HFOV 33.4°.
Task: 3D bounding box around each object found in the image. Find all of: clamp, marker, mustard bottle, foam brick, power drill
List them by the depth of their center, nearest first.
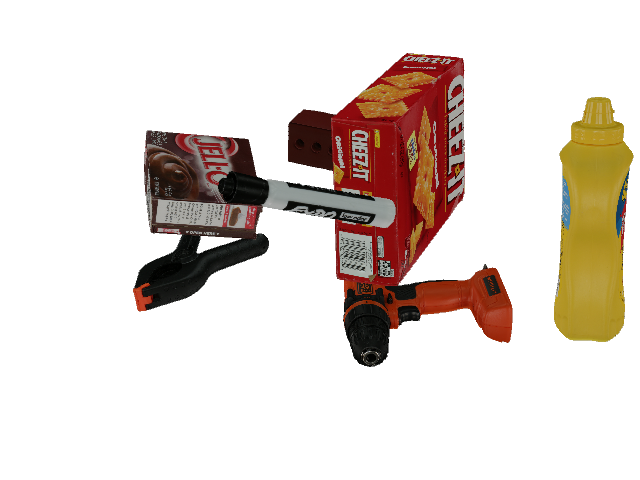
[{"bbox_3d":[-0.007,-0.025,0.653,0.120,0.020,0.020,9,-5,-32],"label":"marker"},{"bbox_3d":[0.223,-0.021,0.872,0.058,0.192,0.096,3,19,16],"label":"mustard bottle"},{"bbox_3d":[-0.139,0.028,1.206,0.120,0.039,0.171,-1,30,30],"label":"clamp"},{"bbox_3d":[0.119,0.082,1.213,0.187,0.057,0.184,-1,27,-1],"label":"power drill"},{"bbox_3d":[0.004,-0.122,1.299,0.078,0.053,0.051,12,31,18],"label":"foam brick"}]

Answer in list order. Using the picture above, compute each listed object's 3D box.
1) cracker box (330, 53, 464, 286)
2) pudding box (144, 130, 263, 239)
[{"bbox_3d":[0.082,-0.075,1.043,0.072,0.164,0.213,8,28,22],"label":"cracker box"},{"bbox_3d":[-0.099,-0.047,0.886,0.090,0.039,0.113,3,36,-13],"label":"pudding box"}]
